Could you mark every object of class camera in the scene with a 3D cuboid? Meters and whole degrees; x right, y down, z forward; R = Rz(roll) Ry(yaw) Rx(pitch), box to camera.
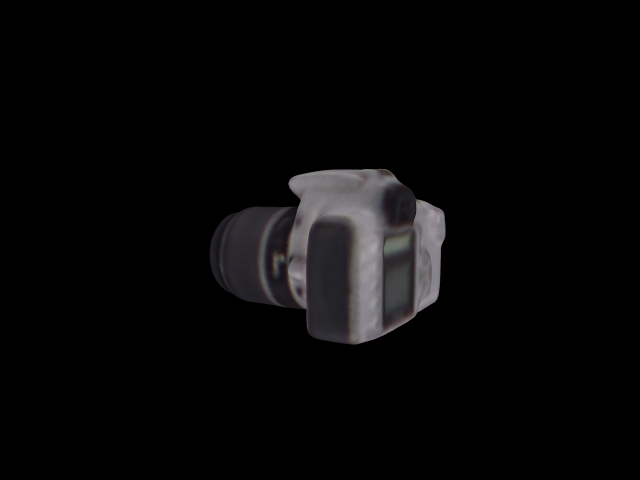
[{"bbox_3d":[0.004,0.001,0.400,0.136,0.101,0.144,4,7,30],"label":"camera"}]
